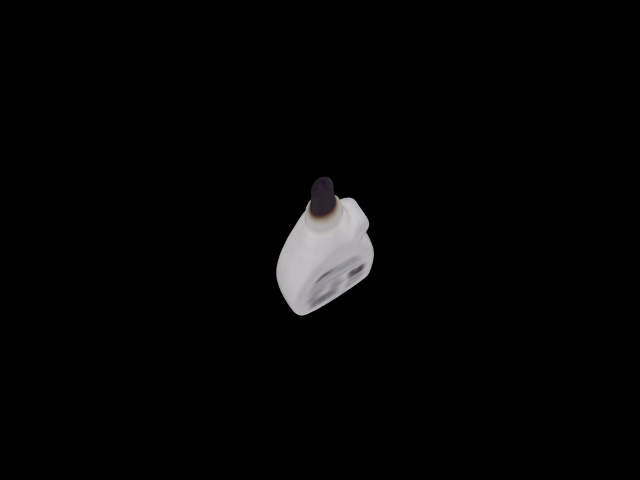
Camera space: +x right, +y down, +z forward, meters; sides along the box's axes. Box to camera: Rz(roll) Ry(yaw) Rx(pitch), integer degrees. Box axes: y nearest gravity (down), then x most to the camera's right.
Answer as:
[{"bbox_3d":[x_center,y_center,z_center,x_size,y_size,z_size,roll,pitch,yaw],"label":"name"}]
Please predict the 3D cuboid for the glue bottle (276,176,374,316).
[{"bbox_3d":[0.004,0.001,0.400,0.078,0.173,0.037,-30,70,-11],"label":"glue bottle"}]
